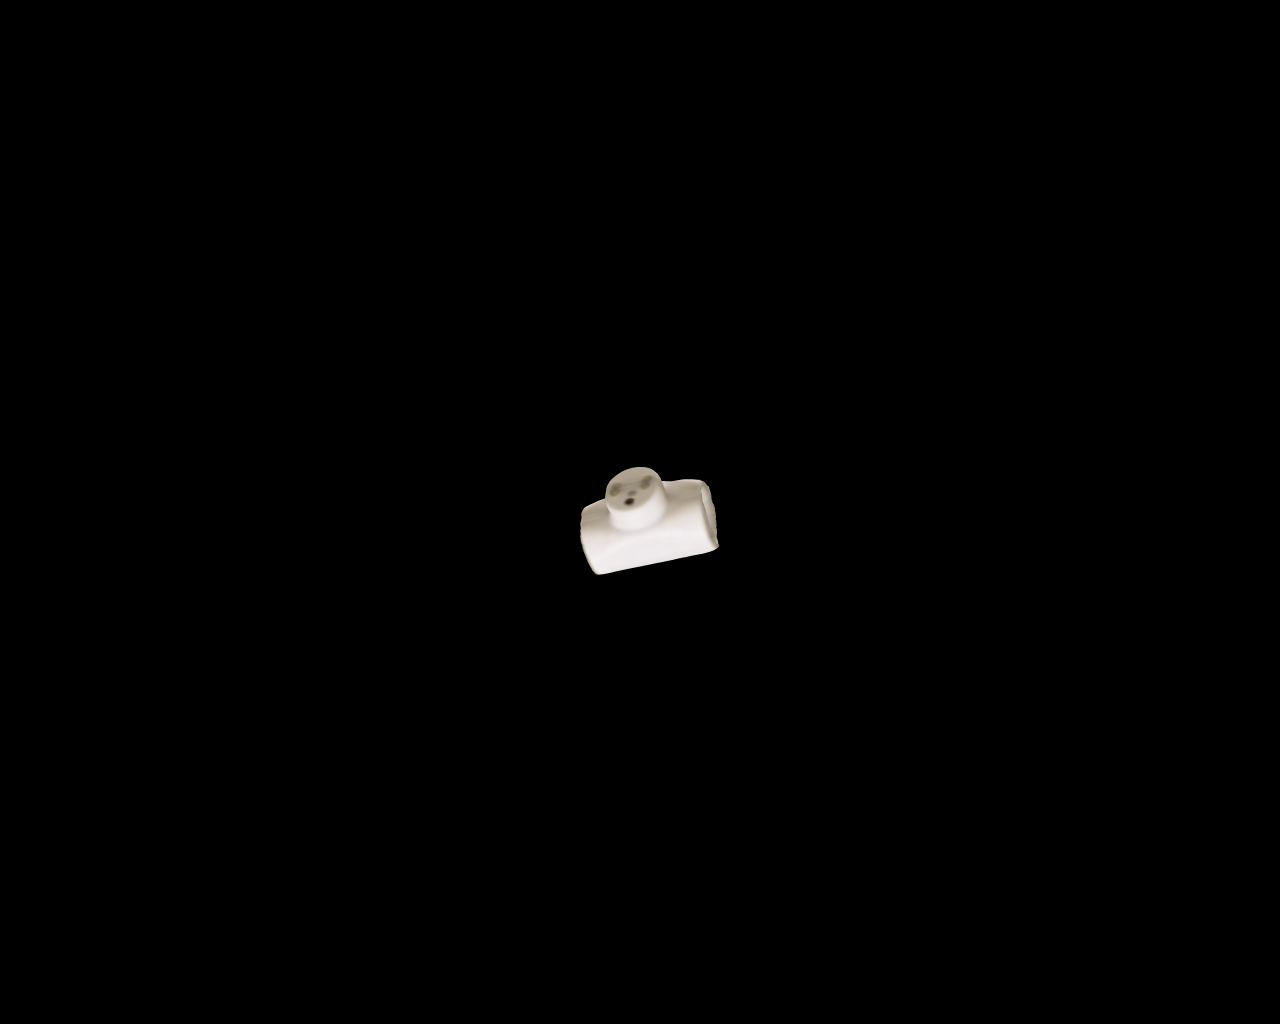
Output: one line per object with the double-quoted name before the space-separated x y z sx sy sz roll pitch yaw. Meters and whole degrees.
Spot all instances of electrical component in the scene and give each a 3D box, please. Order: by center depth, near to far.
"electrical component" 0.001 -0.003 0.650 0.077 0.044 0.079 -13 -47 12
